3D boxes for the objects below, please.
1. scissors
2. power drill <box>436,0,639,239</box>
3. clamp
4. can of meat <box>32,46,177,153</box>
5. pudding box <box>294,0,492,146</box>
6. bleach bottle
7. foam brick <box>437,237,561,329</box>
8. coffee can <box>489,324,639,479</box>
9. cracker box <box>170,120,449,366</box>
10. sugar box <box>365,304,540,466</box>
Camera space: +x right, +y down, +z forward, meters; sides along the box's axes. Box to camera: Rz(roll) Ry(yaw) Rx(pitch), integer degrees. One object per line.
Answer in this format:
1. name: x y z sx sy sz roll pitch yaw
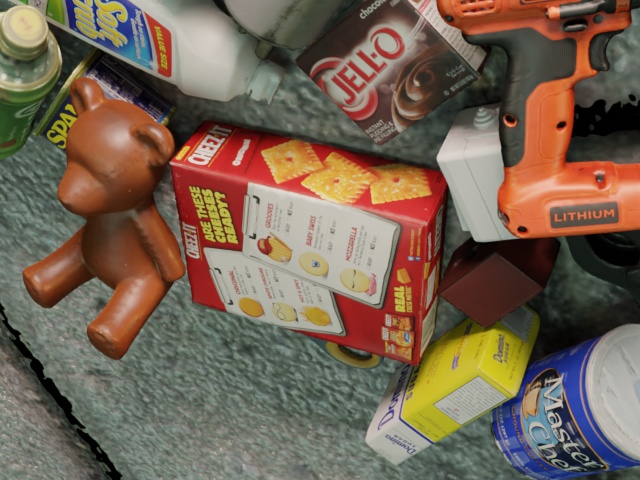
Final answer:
1. scissors: -0.023 0.087 1.014 0.202 0.016 0.096 -5 128 33
2. power drill: 0.170 -0.098 0.650 0.184 0.057 0.187 -5 114 13
3. clamp: 0.241 0.023 0.789 0.171 0.039 0.120 31 135 -3
4. can of meat: -0.178 -0.100 0.887 0.084 0.057 0.102 37 139 -13
5. pudding box: 0.050 -0.128 0.744 0.090 0.039 0.114 43 137 -14
6. bleach bottle: -0.138 -0.178 0.783 0.251 0.068 0.103 29 142 -3
7. foam brick: 0.139 0.023 0.833 0.051 0.053 0.078 37 138 -9
8. coffee can: 0.213 0.132 0.840 0.102 0.102 0.140 37 152 -8
9. cracker box: -0.006 0.001 0.879 0.214 0.072 0.164 15 136 18
10. sugar box: 0.110 0.121 0.916 0.048 0.093 0.177 39 137 -9
